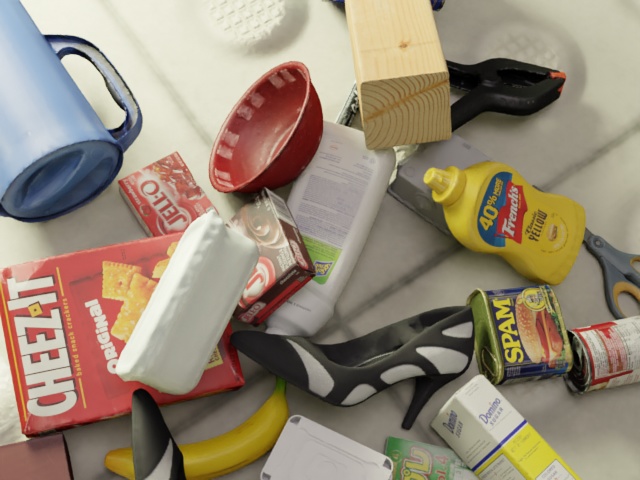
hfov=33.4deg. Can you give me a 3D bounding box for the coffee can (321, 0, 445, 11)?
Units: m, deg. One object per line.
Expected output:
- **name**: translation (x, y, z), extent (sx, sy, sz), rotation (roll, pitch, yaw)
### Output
- **coffee can**: translation (0.075, -0.324, 1.243), extent (0.140, 0.103, 0.103), rotation (3, 67, -7)

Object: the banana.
- **banana**: translation (-0.107, 0.200, 1.038), extent (0.197, 0.037, 0.070), rotation (-22, 53, -18)

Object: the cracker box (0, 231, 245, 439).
- **cracker box**: translation (-0.195, 0.088, 1.038), extent (0.213, 0.072, 0.164), rotation (-11, 79, -14)

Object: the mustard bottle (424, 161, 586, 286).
- **mustard bottle**: translation (0.189, -0.029, 1.122), extent (0.191, 0.058, 0.096), rotation (25, 81, -24)

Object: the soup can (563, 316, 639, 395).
- **soup can**: translation (0.309, 0.118, 1.114), extent (0.102, 0.068, 0.068), rotation (-10, 70, -13)

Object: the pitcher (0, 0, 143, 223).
- **pitcher**: translation (-0.305, -0.153, 1.105), extent (0.148, 0.145, 0.243), rotation (-10, 62, -49)

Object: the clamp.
- **clamp**: translation (0.186, -0.167, 1.209), extent (0.209, 0.036, 0.164), rotation (0, 42, -13)

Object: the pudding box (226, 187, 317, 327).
- **pudding box**: translation (-0.060, 0.017, 1.073), extent (0.090, 0.039, 0.113), rotation (-41, 45, 20)

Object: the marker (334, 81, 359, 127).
- **marker**: translation (0.039, -0.159, 1.215), extent (0.020, 0.020, 0.121), rotation (24, 66, 2)

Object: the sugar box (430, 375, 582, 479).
- **sugar box**: translation (0.189, 0.217, 1.026), extent (0.048, 0.093, 0.176), rotation (-34, 74, -25)

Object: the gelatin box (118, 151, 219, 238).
- **gelatin box**: translation (-0.160, -0.040, 1.130), extent (0.073, 0.030, 0.089), rotation (-30, 74, -18)

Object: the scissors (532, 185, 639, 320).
- **scissors**: translation (0.304, 0.024, 1.180), extent (0.202, 0.016, 0.096), rotation (30, 67, 5)

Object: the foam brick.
- **foam brick**: translation (-0.271, 0.217, 0.995), extent (0.078, 0.053, 0.051), rotation (-10, 70, -12)

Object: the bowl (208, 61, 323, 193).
- **bowl**: translation (-0.047, -0.108, 1.129), extent (0.055, 0.162, 0.162), rotation (33, 62, -30)

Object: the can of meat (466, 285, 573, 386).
- **can of meat**: translation (0.208, 0.099, 1.114), extent (0.083, 0.057, 0.102), rotation (-5, 69, -13)

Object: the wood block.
- **wood block**: translation (0.080, -0.201, 1.145), extent (0.091, 0.090, 0.206), rotation (-7, 45, 2)

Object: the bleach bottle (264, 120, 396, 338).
- **bleach bottle**: translation (-0.007, 0.001, 1.118), extent (0.103, 0.068, 0.250), rotation (19, 70, 14)
